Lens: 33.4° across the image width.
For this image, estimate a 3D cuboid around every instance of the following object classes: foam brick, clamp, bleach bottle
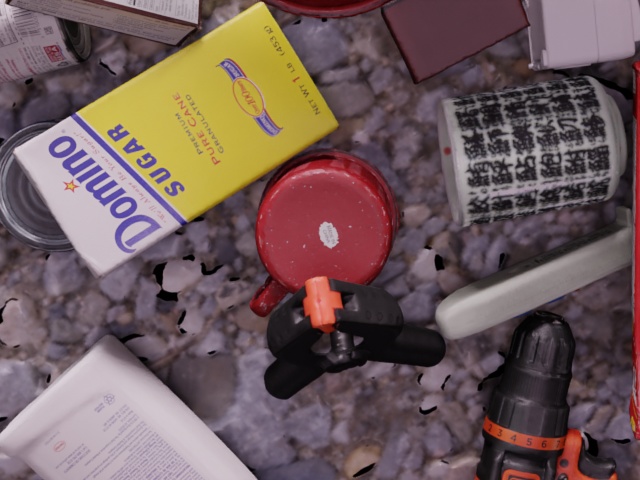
[{"bbox_3d":[0.082,-0.136,0.654,0.078,0.053,0.051,-27,96,7],"label":"foam brick"},{"bbox_3d":[0.022,0.058,0.638,0.120,0.171,0.039,-16,72,-6],"label":"clamp"},{"bbox_3d":[-0.087,0.184,0.701,0.102,0.068,0.251,-42,96,8],"label":"bleach bottle"}]

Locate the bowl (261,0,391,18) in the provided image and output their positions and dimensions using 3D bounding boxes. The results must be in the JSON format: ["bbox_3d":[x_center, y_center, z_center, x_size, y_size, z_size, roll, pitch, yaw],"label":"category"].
[{"bbox_3d":[0.003,-0.218,0.646,0.162,0.055,0.162,0,97,3],"label":"bowl"}]

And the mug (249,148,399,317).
[{"bbox_3d":[-0.004,0.001,0.661,0.093,0.081,0.117,42,98,-3],"label":"mug"}]

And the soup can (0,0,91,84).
[{"bbox_3d":[-0.201,-0.132,0.661,0.102,0.068,0.068,-13,97,4],"label":"soup can"}]

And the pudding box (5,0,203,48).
[{"bbox_3d":[-0.124,-0.172,0.628,0.113,0.039,0.090,9,77,-29],"label":"pudding box"}]

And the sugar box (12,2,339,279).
[{"bbox_3d":[-0.087,-0.060,0.654,0.176,0.048,0.093,-34,96,-12],"label":"sugar box"}]

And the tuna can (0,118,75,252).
[{"bbox_3d":[-0.168,-0.035,0.689,0.086,0.033,0.086,0,98,3],"label":"tuna can"}]

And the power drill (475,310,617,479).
[{"bbox_3d":[0.195,0.149,0.686,0.187,0.057,0.184,11,99,3],"label":"power drill"}]

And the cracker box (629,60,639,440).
[{"bbox_3d":[0.256,0.005,0.586,0.164,0.072,0.214,0,100,16],"label":"cracker box"}]
